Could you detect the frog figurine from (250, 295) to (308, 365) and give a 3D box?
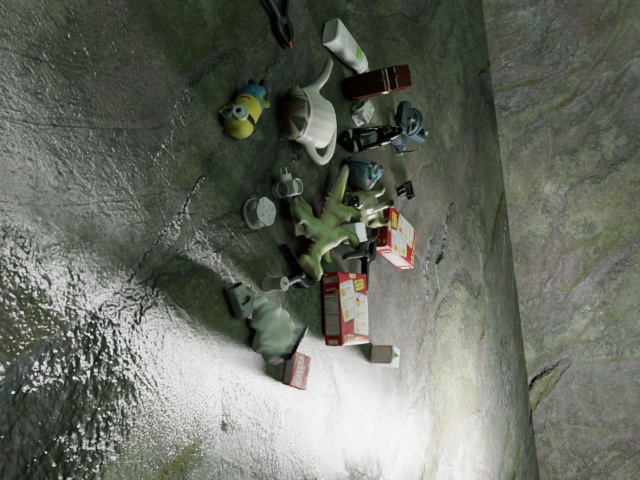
[{"bbox_3d":[-0.124,0.222,1.271,0.159,0.120,0.140,37,54,0],"label":"frog figurine"}]

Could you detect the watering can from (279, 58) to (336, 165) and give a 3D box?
[{"bbox_3d":[-0.024,-0.398,1.527,0.224,0.103,0.350,8,79,-54],"label":"watering can"}]

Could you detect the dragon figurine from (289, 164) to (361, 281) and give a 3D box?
[{"bbox_3d":[0.005,-0.075,1.481,0.240,0.121,0.418,29,55,-49],"label":"dragon figurine"}]
